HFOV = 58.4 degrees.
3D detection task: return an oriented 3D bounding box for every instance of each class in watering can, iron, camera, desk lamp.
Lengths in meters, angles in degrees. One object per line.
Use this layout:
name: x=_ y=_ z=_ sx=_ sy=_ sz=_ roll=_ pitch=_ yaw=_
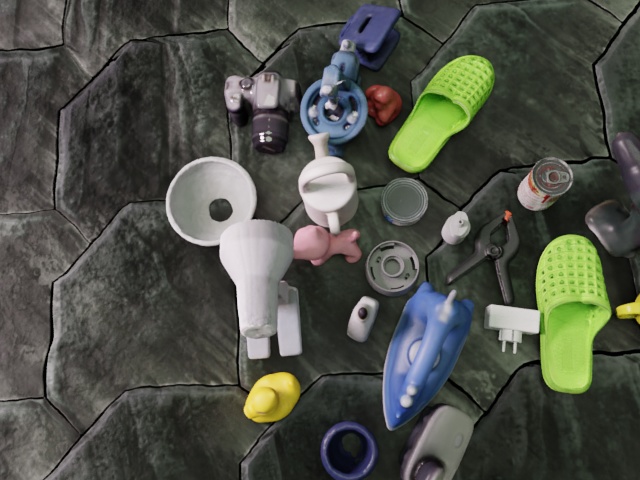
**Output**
watering can: x=0.010 y=-0.099 z=0.988 sx=0.101 sy=0.194 sz=0.173 roll=-31 pitch=77 yaw=-3
iron: x=0.168 y=0.196 z=0.937 sx=0.118 sy=0.141 sz=0.258 roll=22 pitch=80 yaw=9
camera: x=-0.109 y=-0.239 z=1.077 sx=0.143 sy=0.101 sz=0.137 roll=1 pitch=77 yaw=5
desk lamp: x=-0.090 y=0.088 z=0.943 sx=0.118 sy=0.213 sz=0.203 roll=-7 pitch=77 yaw=3

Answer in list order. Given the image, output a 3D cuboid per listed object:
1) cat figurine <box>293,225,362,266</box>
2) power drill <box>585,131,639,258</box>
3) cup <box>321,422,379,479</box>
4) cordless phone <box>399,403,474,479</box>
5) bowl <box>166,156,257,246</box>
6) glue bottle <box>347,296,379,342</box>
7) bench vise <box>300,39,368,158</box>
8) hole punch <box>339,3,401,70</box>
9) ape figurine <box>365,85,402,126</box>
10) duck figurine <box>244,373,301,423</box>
cat figurine: x=0.009 y=0.004 z=1.004 sx=0.127 sy=0.118 sz=0.067 roll=-8 pitch=77 yaw=3
power drill: x=0.518 y=-0.048 z=0.932 sx=0.075 sy=0.208 sz=0.229 roll=-32 pitch=77 yaw=-3
cup: x=0.049 y=0.354 z=0.933 sx=0.091 sy=0.095 sz=0.118 roll=4 pitch=77 yaw=5
cordless phone: x=0.186 y=0.330 z=0.882 sx=0.094 sy=0.185 sz=0.148 roll=24 pitch=80 yaw=10
bowl: x=-0.192 y=-0.064 z=1.056 sx=0.167 sy=0.075 sz=0.167 roll=-1 pitch=77 yaw=4
glue bottle: x=0.071 y=0.126 z=0.943 sx=0.037 sy=0.173 sz=0.078 roll=22 pitch=80 yaw=9
bench vise: x=0.019 y=-0.270 z=1.013 sx=0.121 sy=0.220 sz=0.207 roll=-7 pitch=77 yaw=3
hole punch: x=0.093 y=-0.400 z=1.104 sx=0.101 sy=0.091 sz=0.109 roll=30 pitch=81 yaw=10
ape figurine: x=0.117 y=-0.260 z=1.069 sx=0.076 sy=0.092 sz=0.078 roll=-3 pitch=77 yaw=4
duck figurine: x=-0.084 y=0.267 z=0.967 sx=0.104 sy=0.086 sz=0.077 roll=-34 pitch=77 yaw=-4
